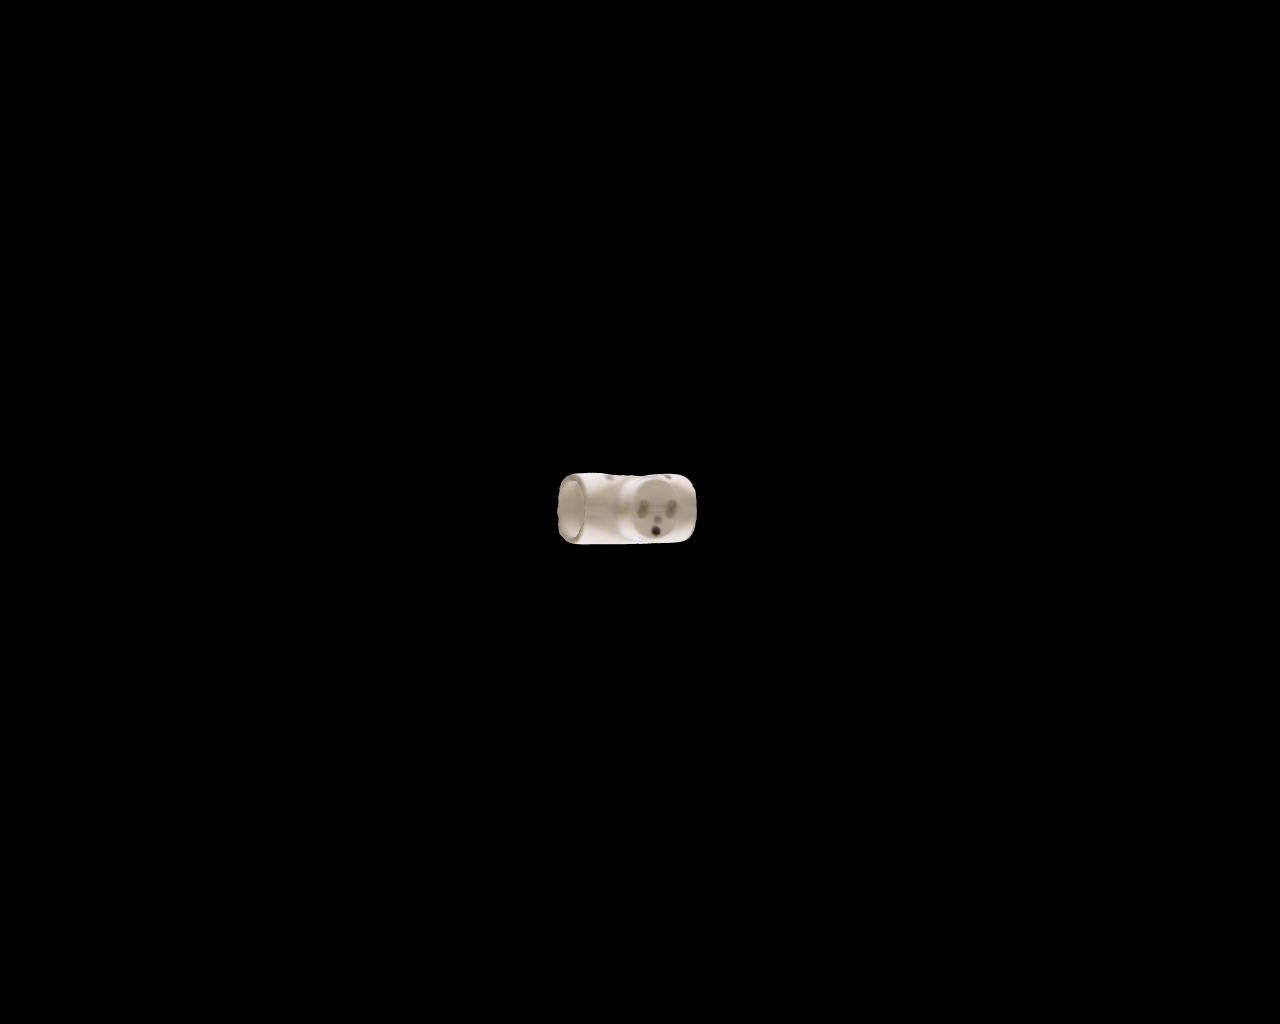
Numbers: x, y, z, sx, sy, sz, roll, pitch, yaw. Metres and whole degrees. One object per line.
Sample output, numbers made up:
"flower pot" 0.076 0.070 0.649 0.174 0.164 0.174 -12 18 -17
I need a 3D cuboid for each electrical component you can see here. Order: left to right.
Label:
"electrical component" 0.001 -0.003 0.650 0.077 0.044 0.079 0 0 -28
